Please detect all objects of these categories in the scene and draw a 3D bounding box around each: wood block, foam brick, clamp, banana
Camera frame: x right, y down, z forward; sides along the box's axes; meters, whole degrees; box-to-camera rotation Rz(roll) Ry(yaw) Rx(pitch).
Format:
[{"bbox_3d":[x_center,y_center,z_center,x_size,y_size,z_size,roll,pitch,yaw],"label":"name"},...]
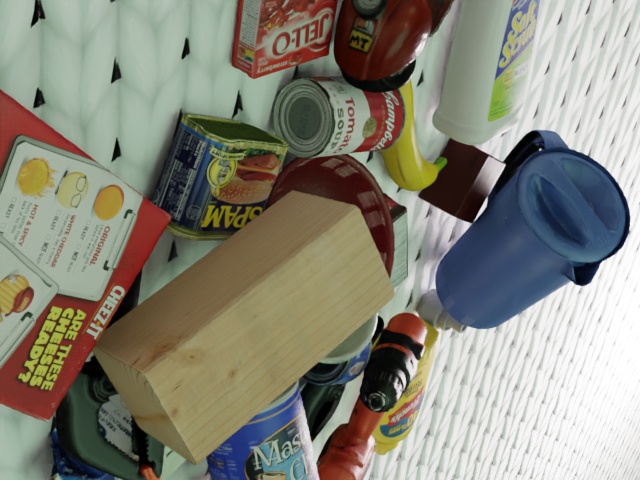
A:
[{"bbox_3d":[-0.054,0.059,0.805,0.205,0.091,0.090,-38,121,-24],"label":"wood block"},{"bbox_3d":[0.155,-0.065,1.160,0.051,0.053,0.078,15,106,-59],"label":"foam brick"},{"bbox_3d":[0.005,0.154,1.169,0.120,0.039,0.171,20,98,-59],"label":"clamp"},{"bbox_3d":[-0.163,0.096,0.815,0.164,0.036,0.210,-41,121,-28],"label":"clamp"},{"bbox_3d":[0.084,-0.098,1.050,0.197,0.037,0.069,57,47,-60],"label":"banana"}]

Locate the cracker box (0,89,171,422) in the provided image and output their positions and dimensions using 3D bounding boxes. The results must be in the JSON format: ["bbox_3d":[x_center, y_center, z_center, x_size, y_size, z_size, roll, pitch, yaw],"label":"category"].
[{"bbox_3d":[-0.212,0.001,0.654,0.164,0.072,0.213,-60,144,-8],"label":"cracker box"}]

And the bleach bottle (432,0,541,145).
[{"bbox_3d":[0.171,-0.222,1.028,0.102,0.068,0.251,-31,139,-38],"label":"bleach bottle"}]

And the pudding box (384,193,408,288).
[{"bbox_3d":[0.050,0.020,1.108,0.090,0.039,0.113,-39,147,-27],"label":"pudding box"}]

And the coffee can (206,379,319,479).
[{"bbox_3d":[-0.058,0.200,1.013,0.102,0.103,0.140,-27,115,-39],"label":"coffee can"}]

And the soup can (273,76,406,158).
[{"bbox_3d":[0.017,-0.106,0.911,0.102,0.069,0.068,-11,128,-49],"label":"soup can"}]

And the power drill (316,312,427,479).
[{"bbox_3d":[0.054,0.185,1.148,0.188,0.057,0.184,-65,173,24],"label":"power drill"}]

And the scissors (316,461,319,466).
[{"bbox_3d":[-0.065,0.314,1.073,0.201,0.016,0.096,-39,146,-36],"label":"scissors"}]

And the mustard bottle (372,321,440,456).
[{"bbox_3d":[0.090,0.192,1.307,0.096,0.058,0.192,-26,138,-39],"label":"mustard bottle"}]

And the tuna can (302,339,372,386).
[{"bbox_3d":[0.008,0.104,1.080,0.033,0.086,0.086,1,118,-53],"label":"tuna can"}]

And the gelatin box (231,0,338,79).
[{"bbox_3d":[-0.025,-0.171,0.827,0.089,0.030,0.073,-25,138,-41],"label":"gelatin box"}]

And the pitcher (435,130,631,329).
[{"bbox_3d":[0.222,0.000,1.188,0.149,0.145,0.243,-49,178,-32],"label":"pitcher"}]

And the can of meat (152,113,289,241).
[{"bbox_3d":[-0.079,-0.049,0.841,0.101,0.058,0.084,0,117,-55],"label":"can of meat"}]

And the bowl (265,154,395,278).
[{"bbox_3d":[-0.006,0.001,0.952,0.161,0.055,0.162,4,84,-42],"label":"bowl"}]
